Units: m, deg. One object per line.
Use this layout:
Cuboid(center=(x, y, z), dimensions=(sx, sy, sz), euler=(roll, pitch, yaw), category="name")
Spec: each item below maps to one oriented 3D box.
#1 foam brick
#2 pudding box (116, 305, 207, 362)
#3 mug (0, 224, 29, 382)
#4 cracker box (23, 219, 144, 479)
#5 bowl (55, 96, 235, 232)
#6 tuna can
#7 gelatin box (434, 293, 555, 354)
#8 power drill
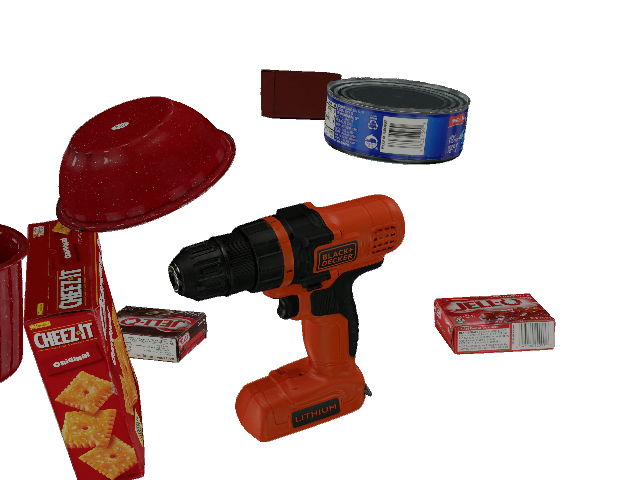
Cuboid(center=(-0.022, -0.158, 1.160), dimensions=(0.078, 0.051, 0.053), euler=(0, 11, -18), category="foam brick")
Cuboid(center=(-0.207, 0.113, 1.301), dimensions=(0.114, 0.039, 0.090), euler=(2, 14, 16), category="pudding box")
Cuboid(center=(-0.231, 0.044, 0.641), dimensions=(0.093, 0.081, 0.117), euler=(20, 26, 35), category="mug")
Cuboid(center=(-0.227, 0.107, 1.038), dimensions=(0.072, 0.214, 0.164), euler=(-11, 35, -7), category="cracker box")
Cuboid(center=(-0.155, -0.074, 0.886), dimensions=(0.162, 0.055, 0.162), euler=(-15, 31, 9), category="bowl")
Cuboid(center=(0.045, -0.072, 0.639), dimensions=(0.086, 0.034, 0.086), euler=(4, 20, -2), category="tuna can")
Cuboid(center=(0.148, 0.070, 0.916), dimensions=(0.089, 0.030, 0.073), euler=(-2, 15, -5), category="gelatin box")
Cuboid(center=(-0.025, 0.062, 0.804), dimensions=(0.184, 0.188, 0.057), euler=(-14, 39, -24), category="power drill")
